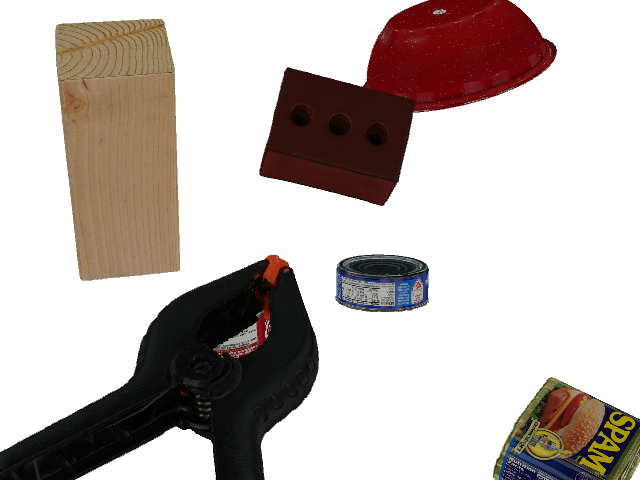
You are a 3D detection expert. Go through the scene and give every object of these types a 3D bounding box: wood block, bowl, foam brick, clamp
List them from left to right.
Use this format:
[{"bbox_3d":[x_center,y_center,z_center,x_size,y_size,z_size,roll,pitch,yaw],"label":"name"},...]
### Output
[{"bbox_3d":[-0.171,-0.074,0.911,0.090,0.206,0.090,-5,41,-11],"label":"wood block"},{"bbox_3d":[-0.042,0.071,0.446,0.120,0.039,0.171,25,48,19],"label":"clamp"},{"bbox_3d":[0.009,-0.059,0.616,0.078,0.053,0.051,13,-14,-1],"label":"foam brick"},{"bbox_3d":[0.103,-0.159,0.855,0.162,0.055,0.162,-14,24,6],"label":"bowl"}]

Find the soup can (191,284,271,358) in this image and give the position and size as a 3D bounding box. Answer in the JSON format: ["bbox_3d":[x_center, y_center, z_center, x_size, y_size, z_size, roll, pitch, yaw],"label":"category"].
[{"bbox_3d":[-0.069,0.091,0.821,0.068,0.102,0.068,-2,25,1],"label":"soup can"}]

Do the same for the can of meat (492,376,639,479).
[{"bbox_3d":[0.189,0.158,0.797,0.084,0.057,0.101,25,41,25],"label":"can of meat"}]

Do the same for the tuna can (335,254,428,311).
[{"bbox_3d":[0.057,0.038,0.978,0.086,0.034,0.086,0,12,0],"label":"tuna can"}]
